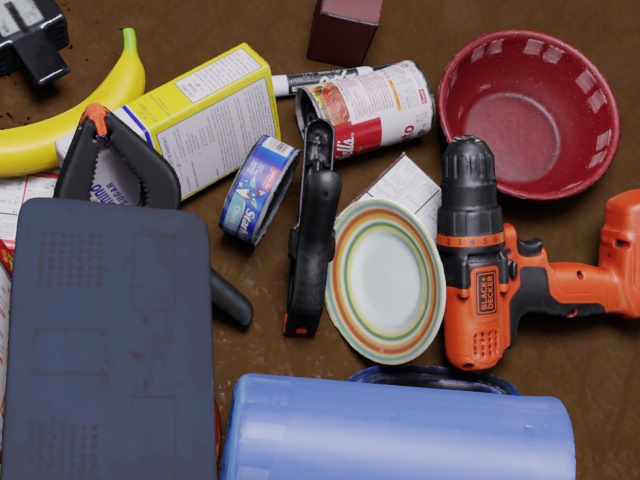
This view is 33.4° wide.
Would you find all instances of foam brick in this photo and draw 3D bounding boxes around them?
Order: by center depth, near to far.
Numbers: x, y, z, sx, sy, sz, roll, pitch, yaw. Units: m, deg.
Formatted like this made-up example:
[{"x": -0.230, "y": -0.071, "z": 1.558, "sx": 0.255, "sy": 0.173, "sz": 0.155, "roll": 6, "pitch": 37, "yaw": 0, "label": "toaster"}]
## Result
[{"x": 0.022, "y": -0.192, "z": 0.925, "sx": 0.051, "sy": 0.078, "sz": 0.053, "roll": 11, "pitch": 70, "yaw": -6, "label": "foam brick"}]

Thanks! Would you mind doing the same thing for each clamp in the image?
[{"x": -0.152, "y": 0.005, "z": 0.794, "sx": 0.164, "sy": 0.036, "sz": 0.210, "roll": -23, "pitch": 116, "yaw": -12, "label": "clamp"}, {"x": -0.005, "y": 0.001, "z": 0.813, "sx": 0.039, "sy": 0.120, "sz": 0.171, "roll": 4, "pitch": 107, "yaw": 1, "label": "clamp"}]

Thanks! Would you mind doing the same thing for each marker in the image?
[{"x": 0.014, "y": -0.141, "z": 0.936, "sx": 0.121, "sy": 0.020, "sz": 0.020, "roll": -8, "pitch": 72, "yaw": -12, "label": "marker"}]

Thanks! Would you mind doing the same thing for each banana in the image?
[{"x": -0.208, "y": -0.093, "z": 0.847, "sx": 0.197, "sy": 0.037, "sz": 0.069, "roll": -37, "pitch": 81, "yaw": -26, "label": "banana"}]

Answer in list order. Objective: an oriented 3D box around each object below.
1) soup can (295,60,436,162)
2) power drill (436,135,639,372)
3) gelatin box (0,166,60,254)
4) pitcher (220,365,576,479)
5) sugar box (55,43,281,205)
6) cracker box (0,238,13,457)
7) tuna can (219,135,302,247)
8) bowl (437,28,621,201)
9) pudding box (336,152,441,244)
[{"x": 0.038, "y": -0.109, "z": 0.902, "sx": 0.102, "sy": 0.068, "sz": 0.068, "roll": -17, "pitch": 74, "yaw": -15, "label": "soup can"}, {"x": 0.180, "y": 0.004, "z": 0.849, "sx": 0.187, "sy": 0.057, "sz": 0.184, "roll": -6, "pitch": 102, "yaw": -17, "label": "power drill"}, {"x": -0.237, "y": -0.027, "z": 0.850, "sx": 0.073, "sy": 0.030, "sz": 0.089, "roll": 7, "pitch": 66, "yaw": -6, "label": "gelatin box"}, {"x": 0.052, "y": 0.159, "z": 0.781, "sx": 0.242, "sy": 0.149, "sz": 0.145, "roll": 9, "pitch": 83, "yaw": -4, "label": "pitcher"}, {"x": -0.117, "y": -0.077, "z": 0.851, "sx": 0.176, "sy": 0.093, "sz": 0.048, "roll": -29, "pitch": 53, "yaw": -17, "label": "sugar box"}, {"x": -0.245, "y": 0.105, "z": 0.729, "sx": 0.072, "sy": 0.164, "sz": 0.214, "roll": -4, "pitch": 71, "yaw": -3, "label": "cracker box"}, {"x": -0.048, "y": -0.040, "z": 0.854, "sx": 0.034, "sy": 0.086, "sz": 0.086, "roll": 26, "pitch": 68, "yaw": 3, "label": "tuna can"}, {"x": 0.174, "y": -0.100, "z": 0.925, "sx": 0.162, "sy": 0.055, "sz": 0.162, "roll": 3, "pitch": 70, "yaw": -8, "label": "bowl"}, {"x": 0.077, "y": -0.003, "z": 0.885, "sx": 0.113, "sy": 0.039, "sz": 0.090, "roll": 44, "pitch": 71, "yaw": 6, "label": "pudding box"}]
